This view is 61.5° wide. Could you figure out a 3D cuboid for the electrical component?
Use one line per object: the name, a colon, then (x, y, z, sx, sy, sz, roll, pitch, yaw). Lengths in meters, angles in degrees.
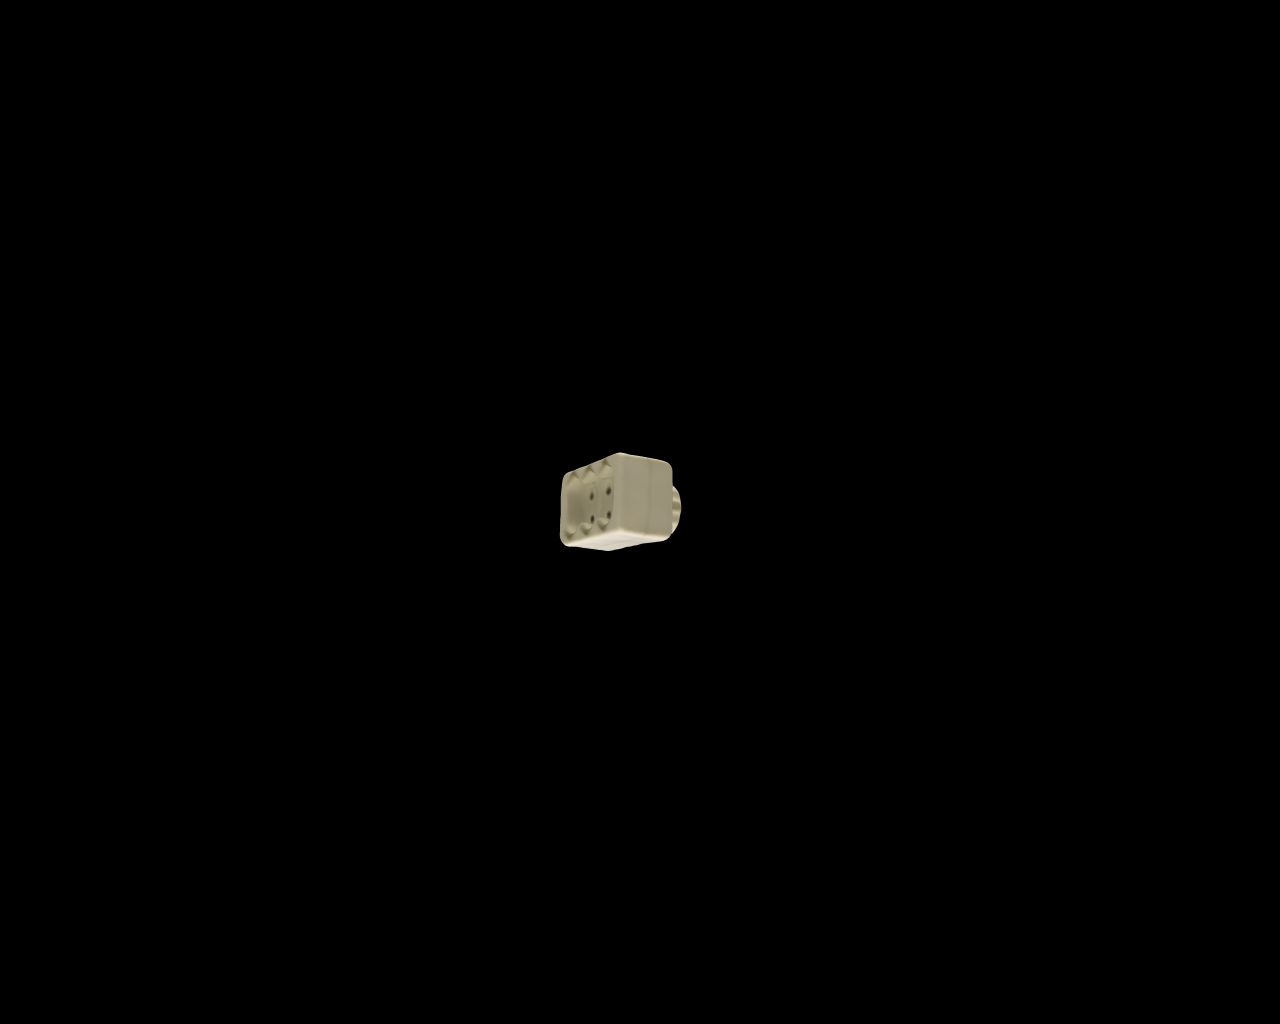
electrical component: (0.001, -0.003, 0.650, 0.077, 0.047, 0.065, 8, -14, -35)
